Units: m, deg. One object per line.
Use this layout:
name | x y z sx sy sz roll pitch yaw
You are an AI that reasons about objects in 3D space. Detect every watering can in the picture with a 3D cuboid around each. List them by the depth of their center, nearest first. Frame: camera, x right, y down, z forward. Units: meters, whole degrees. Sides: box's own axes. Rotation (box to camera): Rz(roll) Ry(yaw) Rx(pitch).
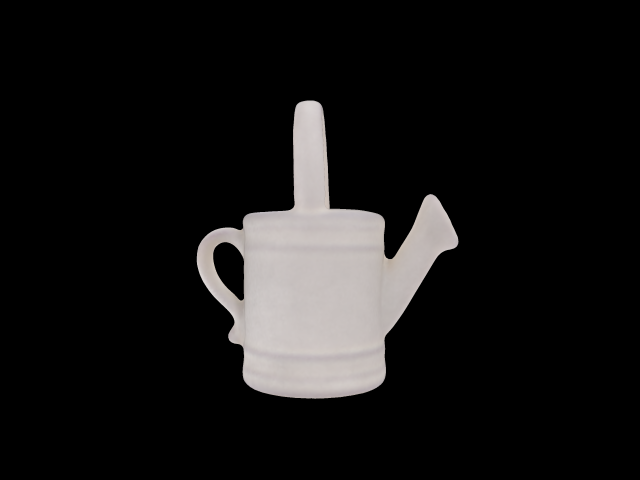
watering can | 0.004 0.001 0.402 0.173 0.194 0.100 0 0 -17
